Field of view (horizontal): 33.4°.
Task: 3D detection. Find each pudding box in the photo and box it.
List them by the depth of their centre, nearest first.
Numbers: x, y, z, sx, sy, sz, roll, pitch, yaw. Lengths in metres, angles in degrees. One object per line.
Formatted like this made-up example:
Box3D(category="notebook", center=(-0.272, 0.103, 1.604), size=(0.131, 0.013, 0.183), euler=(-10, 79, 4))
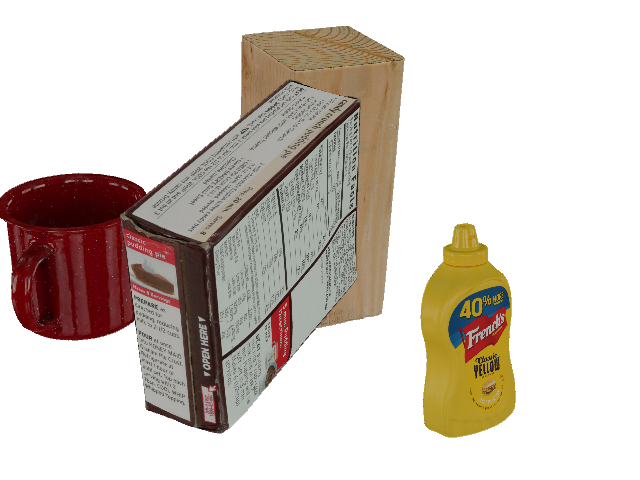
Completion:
Box3D(category="pudding box", center=(-0.025, 0.004, 0.403), size=(0.039, 0.090, 0.113), euler=(16, 39, 22))

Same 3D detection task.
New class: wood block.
Box3D(category="wood block", center=(-0.003, -0.046, 0.801), size=(0.090, 0.206, 0.091), euler=(-10, 30, -25))

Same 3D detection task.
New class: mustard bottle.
Box3D(category="mustard bottle", center=(0.136, 0.079, 0.987), size=(0.096, 0.192, 0.058), euler=(-14, 17, -33))

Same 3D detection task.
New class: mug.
Box3D(category="mug", center=(-0.159, 0.016, 0.675), size=(0.093, 0.081, 0.117), euler=(7, 25, 12))
